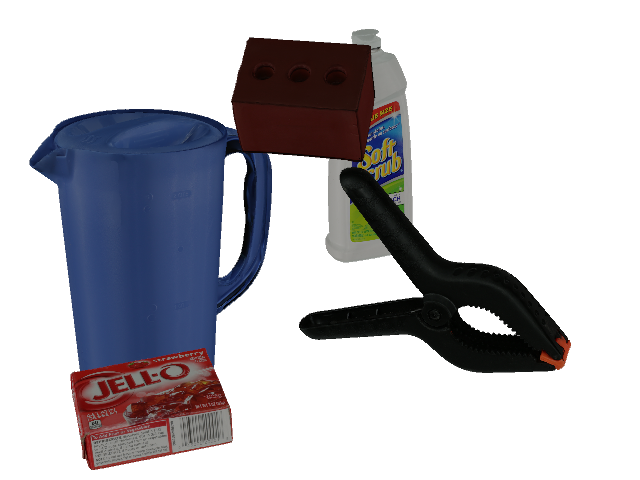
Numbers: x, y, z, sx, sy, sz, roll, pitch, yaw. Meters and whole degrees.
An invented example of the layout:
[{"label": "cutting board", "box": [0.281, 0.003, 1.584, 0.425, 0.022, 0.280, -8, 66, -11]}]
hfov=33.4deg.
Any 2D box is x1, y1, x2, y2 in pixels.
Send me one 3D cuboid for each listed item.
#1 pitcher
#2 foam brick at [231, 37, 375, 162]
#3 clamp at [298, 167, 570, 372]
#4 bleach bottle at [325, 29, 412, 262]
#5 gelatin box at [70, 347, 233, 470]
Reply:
[{"label": "pitcher", "box": [-0.130, 0.021, 0.856, 0.149, 0.243, 0.144, 9, 22, 18]}, {"label": "foam brick", "box": [-0.009, -0.085, 0.645, 0.078, 0.053, 0.051, 5, -30, 11]}, {"label": "clamp", "box": [0.087, 0.037, 0.801, 0.210, 0.165, 0.036, 18, 38, 15]}, {"label": "bleach bottle", "box": [0.049, -0.106, 1.182, 0.102, 0.251, 0.068, -10, 24, -13]}, {"label": "gelatin box", "box": [-0.105, 0.101, 0.655, 0.089, 0.030, 0.073, -9, 25, -15]}]
